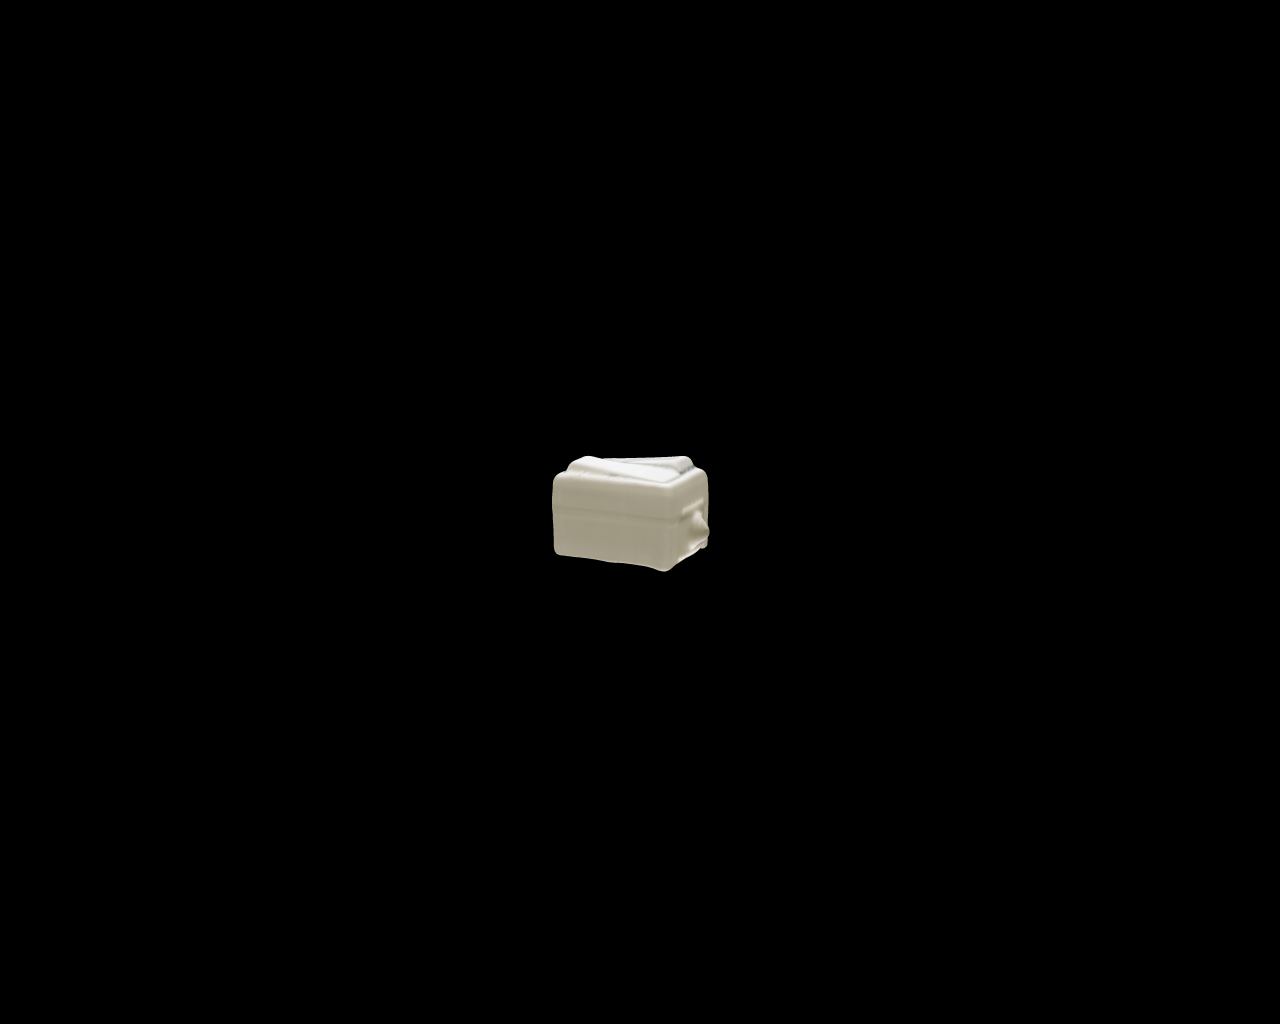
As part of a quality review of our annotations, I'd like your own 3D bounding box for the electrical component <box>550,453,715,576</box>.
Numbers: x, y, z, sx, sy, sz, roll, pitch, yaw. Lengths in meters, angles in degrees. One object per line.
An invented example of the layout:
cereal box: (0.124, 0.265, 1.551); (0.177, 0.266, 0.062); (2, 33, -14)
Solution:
electrical component: (0.001, -0.003, 0.650); (0.096, 0.061, 0.062); (7, 16, 26)
